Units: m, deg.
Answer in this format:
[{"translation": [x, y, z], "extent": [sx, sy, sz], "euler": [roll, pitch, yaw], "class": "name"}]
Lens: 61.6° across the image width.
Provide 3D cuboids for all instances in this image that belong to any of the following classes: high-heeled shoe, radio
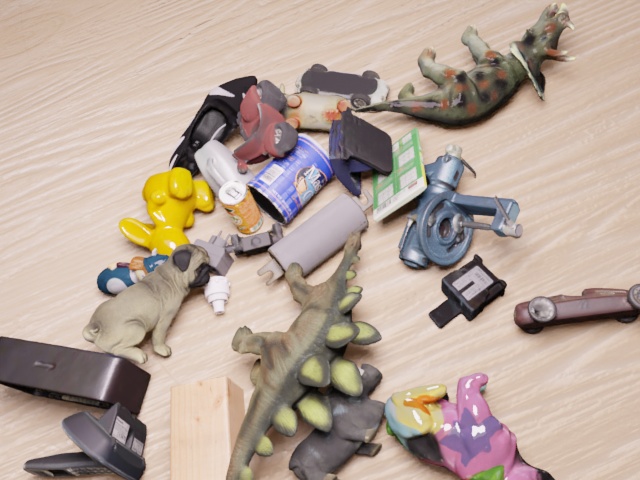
[{"translation": [-0.213, -0.211, 1.039], "extent": [0.249, 0.086, 0.145], "euler": [-40, 22, 38], "class": "high-heeled shoe"}, {"translation": [-0.398, 0.219, 0.860], "extent": [0.230, 0.131, 0.073], "euler": [7, 63, 15], "class": "radio"}]

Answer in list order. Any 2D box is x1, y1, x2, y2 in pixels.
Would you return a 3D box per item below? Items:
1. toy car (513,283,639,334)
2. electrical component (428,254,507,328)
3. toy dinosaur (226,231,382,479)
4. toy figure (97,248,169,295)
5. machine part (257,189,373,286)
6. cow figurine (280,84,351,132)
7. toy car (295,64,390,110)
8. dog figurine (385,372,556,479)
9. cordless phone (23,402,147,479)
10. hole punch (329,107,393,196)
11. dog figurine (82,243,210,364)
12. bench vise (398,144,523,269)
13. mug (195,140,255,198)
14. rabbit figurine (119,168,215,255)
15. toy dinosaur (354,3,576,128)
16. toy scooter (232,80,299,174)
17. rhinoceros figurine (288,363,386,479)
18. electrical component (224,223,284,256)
[{"translation": [0.387, 0.097, 0.783], "extent": [0.202, 0.089, 0.053], "euler": [-10, 64, 8], "class": "toy car"}, {"translation": [0.226, 0.086, 0.850], "extent": [0.119, 0.047, 0.075], "euler": [-31, 59, -8], "class": "electrical component"}, {"translation": [-0.034, 0.177, 0.780], "extent": [0.199, 0.105, 0.471], "euler": [7, 58, 44], "class": "toy dinosaur"}, {"translation": [-0.329, 0.062, 0.960], "extent": [0.155, 0.064, 0.058], "euler": [-16, 62, 25], "class": "toy figure"}, {"translation": [-0.002, -0.003, 0.932], "extent": [0.243, 0.079, 0.079], "euler": [-37, 60, -11], "class": "machine part"}, {"translation": [-0.036, -0.261, 1.070], "extent": [0.195, 0.085, 0.127], "euler": [6, 20, 2], "class": "cow figurine"}, {"translation": [0.043, -0.312, 1.109], "extent": [0.202, 0.056, 0.073], "euler": [14, 71, 21], "class": "toy car"}, {"translation": [0.198, 0.295, 0.707], "extent": [0.192, 0.108, 0.219], "euler": [-15, 62, 3], "class": "dog figurine"}, {"translation": [-0.363, 0.310, 0.791], "extent": [0.184, 0.146, 0.089], "euler": [-9, 52, 4], "class": "cordless phone"}, {"translation": [0.060, -0.155, 0.967], "extent": [0.115, 0.092, 0.142], "euler": [27, 49, -23], "class": "hole punch"}, {"translation": [-0.275, 0.084, 0.866], "extent": [0.121, 0.172, 0.190], "euler": [30, 97, 15], "class": "dog figurine"}, {"translation": [0.225, -0.050, 0.859], "extent": [0.241, 0.128, 0.223], "euler": [13, 68, 56], "class": "bench vise"}, {"translation": [-0.188, -0.130, 1.004], "extent": [0.081, 0.109, 0.107], "euler": [-38, 94, 17], "class": "mug"}, {"translation": [-0.285, -0.032, 0.992], "extent": [0.162, 0.122, 0.173], "euler": [-9, 78, 10], "class": "rabbit figurine"}, {"translation": [0.283, -0.285, 1.012], "extent": [0.405, 0.131, 0.192], "euler": [-34, 59, -1], "class": "toy dinosaur"}, {"translation": [-0.113, -0.197, 0.976], "extent": [0.135, 0.075, 0.184], "euler": [-41, 49, 26], "class": "toy scooter"}, {"translation": [0.034, 0.269, 0.779], "extent": [0.112, 0.073, 0.190], "euler": [28, 71, 36], "class": "rhinoceros figurine"}, {"translation": [-0.116, 0.000, 0.961], "extent": [0.102, 0.078, 0.045], "euler": [-16, 80, 5], "class": "electrical component"}]
